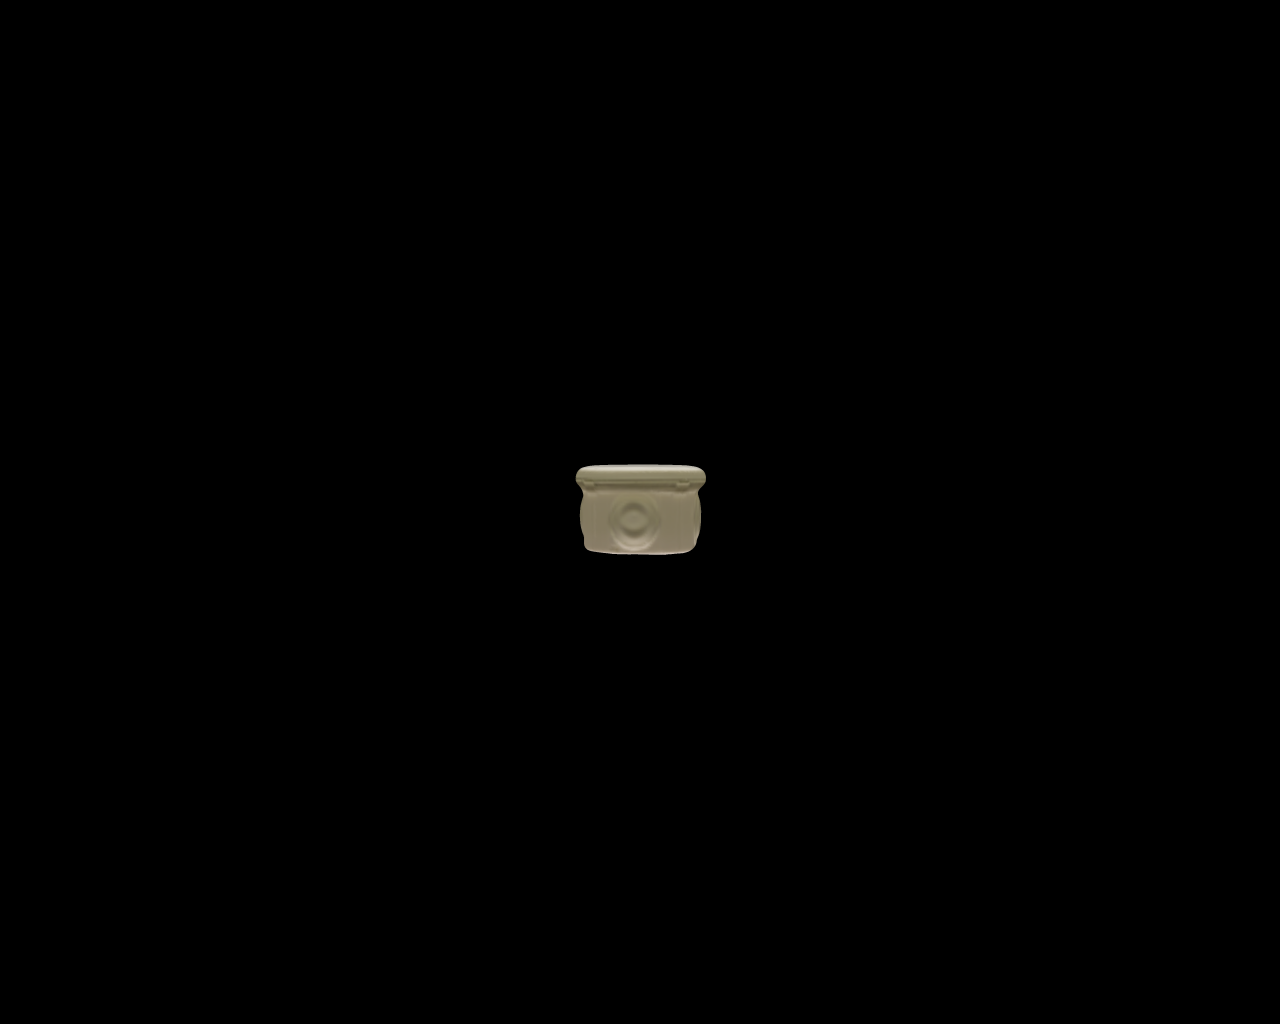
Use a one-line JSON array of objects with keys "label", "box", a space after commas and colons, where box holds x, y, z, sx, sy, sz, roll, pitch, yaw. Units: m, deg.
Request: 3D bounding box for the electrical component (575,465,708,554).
[{"label": "electrical component", "box": [0.001, -0.003, 0.650, 0.080, 0.051, 0.080, 0, 4, 0]}]
